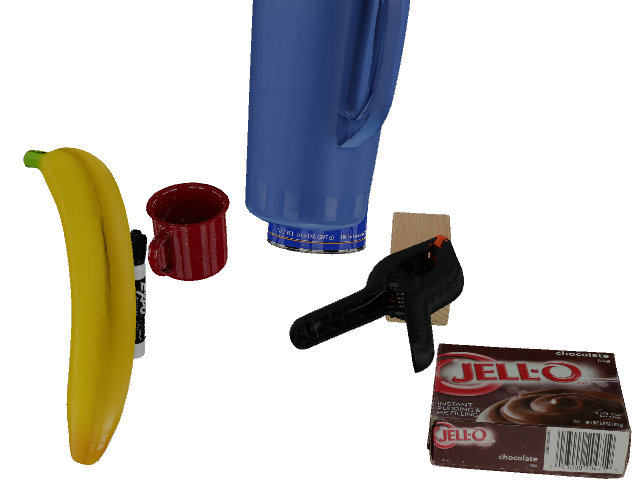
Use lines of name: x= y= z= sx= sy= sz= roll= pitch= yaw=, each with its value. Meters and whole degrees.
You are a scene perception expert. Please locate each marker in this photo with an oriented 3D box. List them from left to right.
marker: x=-0.159 y=0.046 z=0.914 sx=0.020 sy=0.121 sz=0.020 roll=5 pitch=28 yaw=-3

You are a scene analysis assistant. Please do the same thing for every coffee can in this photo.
coffee can: x=0.001 y=-0.065 z=1.083 sx=0.103 sy=0.140 sz=0.103 roll=4 pitch=12 yaw=-1

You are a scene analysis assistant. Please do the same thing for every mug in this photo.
mug: x=-0.154 y=-0.002 z=1.207 sx=0.093 sy=0.081 sz=0.117 roll=16 pitch=38 yaw=23

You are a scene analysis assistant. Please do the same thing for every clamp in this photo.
clamp: x=0.070 y=0.049 z=0.846 sx=0.120 sy=0.039 sz=0.171 roll=20 pitch=42 yaw=36

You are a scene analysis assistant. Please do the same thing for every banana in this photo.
banana: x=-0.131 y=0.024 z=0.609 sx=0.037 sy=0.198 sz=0.070 roll=2 pitch=-25 yaw=-35

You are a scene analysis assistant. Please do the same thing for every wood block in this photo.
wood block: x=0.148 y=0.038 z=1.592 sx=0.091 sy=0.090 sz=0.206 roll=4 pitch=24 yaw=4

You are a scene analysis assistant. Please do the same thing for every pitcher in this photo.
pitcher: x=0.004 y=-0.133 z=0.903 sx=0.145 sy=0.243 sz=0.149 roll=9 pitch=15 yaw=11

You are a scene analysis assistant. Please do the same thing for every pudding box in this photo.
pudding box: x=0.123 y=0.100 z=0.641 sx=0.113 sy=0.039 sz=0.090 roll=4 pitch=25 yaw=7
